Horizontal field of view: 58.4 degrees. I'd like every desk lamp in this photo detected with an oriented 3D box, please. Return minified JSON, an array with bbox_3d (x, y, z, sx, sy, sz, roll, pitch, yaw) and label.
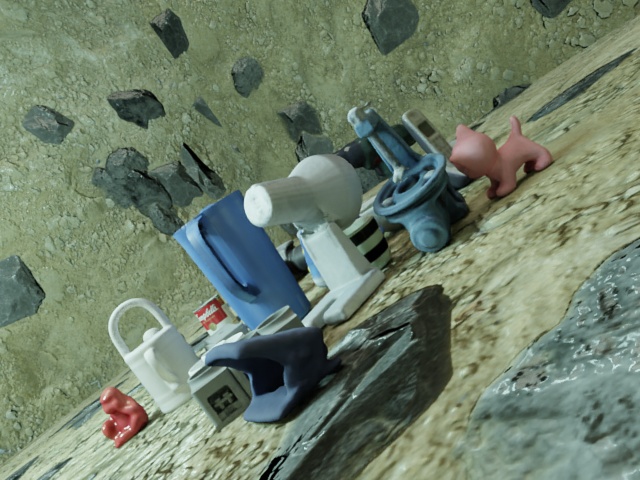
[{"bbox_3d":[-0.002,-0.008,0.816,0.117,0.213,0.204,-32,5,39],"label":"desk lamp"}]

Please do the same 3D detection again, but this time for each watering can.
[{"bbox_3d":[-0.284,0.190,0.982,0.101,0.194,0.172,-38,5,-33],"label":"watering can"}]

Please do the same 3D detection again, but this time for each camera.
[{"bbox_3d":[-0.067,0.052,1.473,0.136,0.101,0.143,-32,5,36],"label":"camera"}]

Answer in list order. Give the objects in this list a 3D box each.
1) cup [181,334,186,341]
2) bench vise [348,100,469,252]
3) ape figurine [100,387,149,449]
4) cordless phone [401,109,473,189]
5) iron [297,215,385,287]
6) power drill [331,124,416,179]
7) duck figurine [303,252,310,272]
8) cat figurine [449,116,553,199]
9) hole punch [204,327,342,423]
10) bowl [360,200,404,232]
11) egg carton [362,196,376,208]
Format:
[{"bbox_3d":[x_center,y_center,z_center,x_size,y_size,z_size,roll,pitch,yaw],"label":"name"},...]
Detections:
[{"bbox_3d":[-0.295,0.247,1.125,0.117,0.095,0.092,-35,4,6],"label":"cup"},{"bbox_3d":[0.115,-0.096,0.823,0.121,0.220,0.207,-35,4,8],"label":"bench vise"},{"bbox_3d":[-0.340,0.293,0.976,0.077,0.092,0.076,-33,5,28],"label":"ape figurine"},{"bbox_3d":[0.251,-0.198,1.142,0.148,0.185,0.094,-39,6,-41],"label":"cordless phone"},{"bbox_3d":[0.010,0.004,1.096,0.119,0.141,0.258,-37,5,-27],"label":"iron"},{"bbox_3d":[0.150,-0.154,1.307,0.230,0.208,0.075,-37,4,-16],"label":"power drill"},{"bbox_3d":[-0.010,0.029,1.372,0.077,0.086,0.104,-35,4,0],"label":"duck figurine"},{"bbox_3d":[0.244,-0.125,0.816,0.128,0.118,0.067,-36,4,-3],"label":"cat figurine"},{"bbox_3d":[-0.050,0.121,0.580,0.101,0.091,0.108,-38,5,-34],"label":"hole punch"},{"bbox_3d":[0.157,-0.065,1.164,0.167,0.075,0.167,-35,4,3],"label":"bowl"},{"bbox_3d":[0.119,-0.054,1.392,0.107,0.069,0.151,-31,6,47],"label":"egg carton"}]
